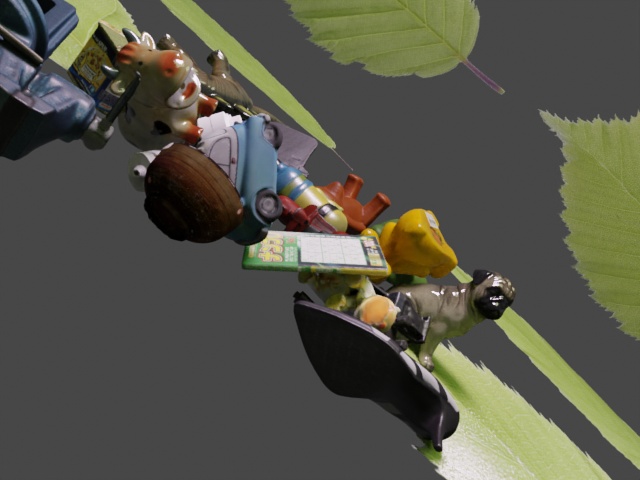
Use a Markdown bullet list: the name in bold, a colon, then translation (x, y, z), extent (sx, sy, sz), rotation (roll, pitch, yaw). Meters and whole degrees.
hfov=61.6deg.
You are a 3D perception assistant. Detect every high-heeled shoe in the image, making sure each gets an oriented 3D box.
- **high-heeled shoe**: translation (0.071, 0.145, 0.628), extent (0.248, 0.086, 0.145), rotation (47, 11, -1)

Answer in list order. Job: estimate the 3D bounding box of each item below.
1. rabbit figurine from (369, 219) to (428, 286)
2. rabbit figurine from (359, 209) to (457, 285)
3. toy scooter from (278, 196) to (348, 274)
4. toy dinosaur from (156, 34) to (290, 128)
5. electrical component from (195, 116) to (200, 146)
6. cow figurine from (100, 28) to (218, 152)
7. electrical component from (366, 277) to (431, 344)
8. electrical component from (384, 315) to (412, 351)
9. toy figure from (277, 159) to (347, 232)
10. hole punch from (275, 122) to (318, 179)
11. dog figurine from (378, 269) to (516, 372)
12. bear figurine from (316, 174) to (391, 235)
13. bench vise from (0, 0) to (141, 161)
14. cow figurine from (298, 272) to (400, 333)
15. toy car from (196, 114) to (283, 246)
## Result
- **rabbit figurine**: translation (0.168, 0.045, 1.089), extent (0.170, 0.121, 0.159), rotation (64, 13, 16)
- **rabbit figurine**: translation (0.123, 0.032, 0.910), extent (0.162, 0.173, 0.122), rotation (-3, 68, -59)
- **toy scooter**: translation (-0.002, -0.002, 0.803), extent (0.184, 0.075, 0.135), rotation (43, -6, 0)
- **toy dinosaur**: translation (-0.193, -0.273, 1.060), extent (0.198, 0.105, 0.471), rotation (55, 26, 13)
- **electrical component**: translation (-0.188, -0.153, 0.798), extent (0.045, 0.078, 0.102), rotation (10, 18, -13)
- **cow figurine**: translation (-0.193, -0.165, 0.633), extent (0.127, 0.085, 0.195), rotation (27, -21, -22)
- **electrical component**: translation (0.096, 0.105, 0.780), extent (0.119, 0.075, 0.048), rotation (40, 55, -25)
- **electrical component**: translation (0.080, 0.128, 0.718), extent (0.021, 0.094, 0.063), rotation (39, 52, -30)
- **toy figure**: translation (-0.032, -0.062, 0.921), extent (0.180, 0.082, 0.089), rotation (46, 14, 1)
- **hole punch**: translation (-0.077, -0.149, 1.026), extent (0.142, 0.092, 0.116), rotation (28, 46, 5)
- **dog figurine**: translation (0.198, 0.092, 0.879), extent (0.172, 0.190, 0.121), rotation (40, 15, -8)
- **bear figurine**: translation (0.038, -0.078, 1.069), extent (0.120, 0.132, 0.195), rotation (39, 5, 30)
- **bench vise**: translation (-0.283, -0.189, 0.513), extent (0.223, 0.129, 0.241), rotation (24, 35, -21)
- **cow figurine**: translation (0.048, 0.085, 0.704), extent (0.098, 0.068, 0.168), rotation (51, -7, -39)
- **toy car**: translation (-0.108, -0.076, 0.647), extent (0.103, 0.161, 0.109), rotation (7, -5, -34)
